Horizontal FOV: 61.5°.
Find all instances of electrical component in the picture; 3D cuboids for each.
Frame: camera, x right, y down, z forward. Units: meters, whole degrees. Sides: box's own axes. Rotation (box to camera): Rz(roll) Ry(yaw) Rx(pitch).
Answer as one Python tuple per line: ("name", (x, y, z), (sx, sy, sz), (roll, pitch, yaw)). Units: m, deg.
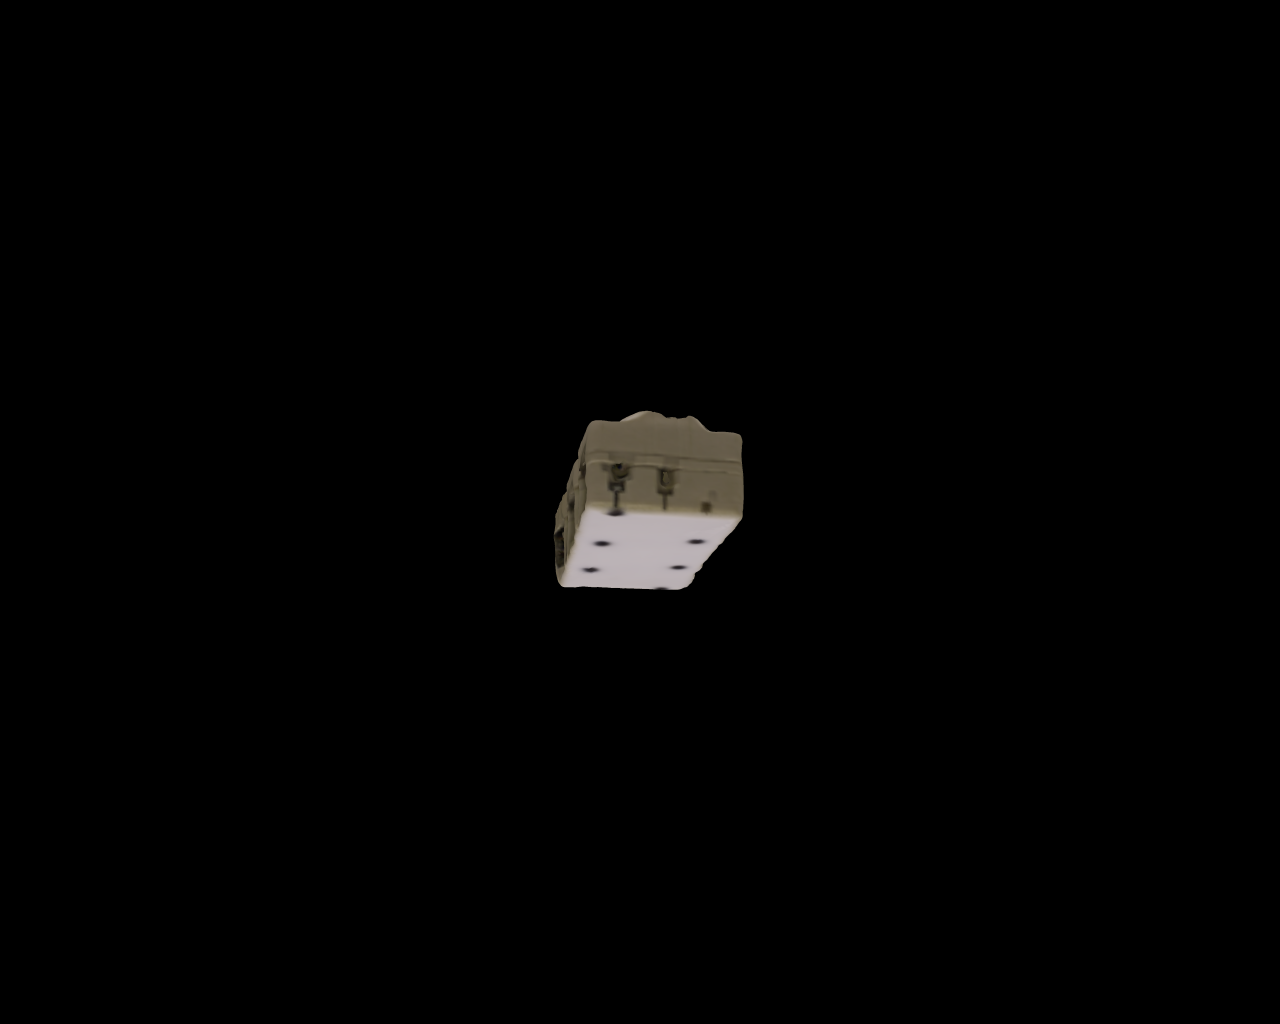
("electrical component", (0.001, -0.003, 0.650), (0.089, 0.062, 0.150), (4, -20, -11))
